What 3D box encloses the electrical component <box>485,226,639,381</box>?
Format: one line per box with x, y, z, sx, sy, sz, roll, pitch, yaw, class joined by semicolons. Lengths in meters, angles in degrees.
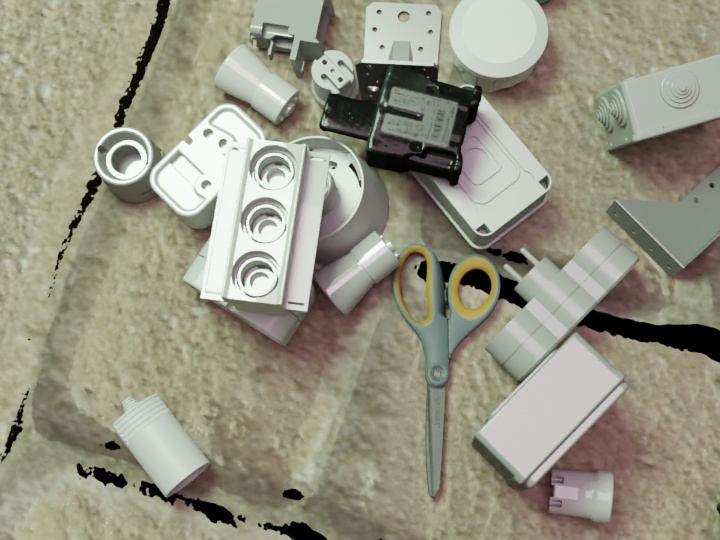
0.148;0.015;0.854;0.138;0.052;0.074;-44;80;-6;electrical component

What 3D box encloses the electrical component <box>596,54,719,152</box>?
0.243;-0.133;0.856;0.100;0.100;0.048;-16;91;-1;electrical component

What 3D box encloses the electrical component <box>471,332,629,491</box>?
0.140;0.109;0.808;0.109;0.108;0.056;-44;78;-6;electrical component

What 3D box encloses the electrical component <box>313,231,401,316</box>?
0.000;0.000;0.864;0.065;0.044;0.044;-39;80;1;electrical component

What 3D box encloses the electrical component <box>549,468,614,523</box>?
0.171;0.173;0.830;0.046;0.040;0.040;5;79;10;electrical component

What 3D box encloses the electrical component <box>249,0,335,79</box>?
-0.058;-0.210;0.912;0.064;0.042;0.081;11;79;6;electrical component

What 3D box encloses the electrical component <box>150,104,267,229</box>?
-0.119;-0.082;0.881;0.054;0.059;0.095;44;84;9;electrical component

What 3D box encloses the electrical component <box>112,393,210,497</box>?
-0.160;0.134;0.849;0.043;0.043;0.081;-39;80;-5;electrical component

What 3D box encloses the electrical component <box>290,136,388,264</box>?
-0.032;-0.059;0.883;0.099;0.064;0.099;-4;74;15;electrical component

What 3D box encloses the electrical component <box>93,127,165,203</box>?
-0.191;-0.088;0.891;0.055;0.047;0.055;0;79;2;electrical component

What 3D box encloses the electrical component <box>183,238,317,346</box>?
-0.085;0.010;0.864;0.095;0.053;0.059;32;82;8;electrical component

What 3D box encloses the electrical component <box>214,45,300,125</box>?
-0.084;-0.153;0.903;0.065;0.044;0.044;36;83;4;electrical component

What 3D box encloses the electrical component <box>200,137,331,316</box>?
-0.069;-0.030;0.810;0.079;0.063;0.121;7;77;3;electrical component

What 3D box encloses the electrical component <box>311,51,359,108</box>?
-0.022;-0.158;0.898;0.040;0.046;0.040;0;79;2;electrical component

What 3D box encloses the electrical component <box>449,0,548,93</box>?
0.114;-0.191;0.896;0.080;0.051;0.080;-1;79;3;electrical component

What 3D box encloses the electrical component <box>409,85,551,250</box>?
0.092;-0.082;0.873;0.078;0.057;0.113;-37;80;-5;electrical component
